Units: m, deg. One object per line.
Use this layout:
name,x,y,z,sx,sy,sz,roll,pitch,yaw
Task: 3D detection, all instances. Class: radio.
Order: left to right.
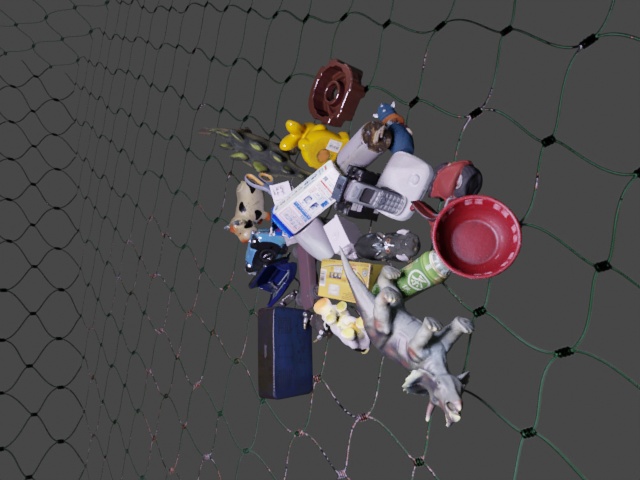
radio,-0.089,0.289,1.393,0.073,0.131,0.229,-12,75,48

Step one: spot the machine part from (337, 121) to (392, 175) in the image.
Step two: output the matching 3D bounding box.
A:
machine part,0.101,-0.211,1.257,0.243,0.079,0.079,142,127,-69

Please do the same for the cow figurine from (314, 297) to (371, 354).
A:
cow figurine,0.056,0.202,1.285,0.068,0.098,0.168,-40,40,-15

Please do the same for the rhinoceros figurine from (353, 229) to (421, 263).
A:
rhinoceros figurine,0.152,0.010,1.181,0.190,0.112,0.073,-1,81,57

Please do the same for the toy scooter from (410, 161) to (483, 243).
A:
toy scooter,0.250,-0.085,1.113,0.135,0.075,0.183,33,113,46

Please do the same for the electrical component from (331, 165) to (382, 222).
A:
electrical component,0.092,-0.110,1.252,0.058,0.134,0.114,31,105,47

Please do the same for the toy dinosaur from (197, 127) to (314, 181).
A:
toy dinosaur,-0.145,-0.228,1.491,0.472,0.198,0.105,22,105,13

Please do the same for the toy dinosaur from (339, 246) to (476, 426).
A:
toy dinosaur,0.162,0.188,1.080,0.405,0.131,0.192,41,123,35

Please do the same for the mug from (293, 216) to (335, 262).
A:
mug,-0.003,-0.004,1.377,0.081,0.109,0.107,-29,105,36

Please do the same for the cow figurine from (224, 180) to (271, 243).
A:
cow figurine,-0.218,-0.086,1.610,0.085,0.127,0.195,-19,67,50

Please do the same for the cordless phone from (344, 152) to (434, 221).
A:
cordless phone,0.142,-0.127,1.159,0.089,0.184,0.146,49,120,47

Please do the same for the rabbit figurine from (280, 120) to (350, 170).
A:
rabbit figurine,-0.023,-0.256,1.418,0.173,0.162,0.121,-111,33,-54

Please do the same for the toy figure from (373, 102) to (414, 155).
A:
toy figure,0.171,-0.253,1.243,0.057,0.064,0.154,88,168,-56

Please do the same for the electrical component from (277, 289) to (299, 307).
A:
electrical component,-0.085,0.159,1.466,0.063,0.094,0.021,-38,91,6

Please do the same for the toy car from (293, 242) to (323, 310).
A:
toy car,-0.029,0.085,1.419,0.089,0.053,0.202,-33,55,46

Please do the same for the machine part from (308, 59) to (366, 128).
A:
machine part,0.042,-0.384,1.417,0.179,0.056,0.179,-11,76,49

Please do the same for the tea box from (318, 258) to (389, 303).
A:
tea box,0.078,0.098,1.282,0.170,0.068,0.098,7,89,48

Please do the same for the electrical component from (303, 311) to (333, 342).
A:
electrical component,-0.001,0.212,1.371,0.102,0.045,0.078,50,122,41

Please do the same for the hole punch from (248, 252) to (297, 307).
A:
hole punch,-0.116,0.112,1.478,0.092,0.116,0.142,44,122,16

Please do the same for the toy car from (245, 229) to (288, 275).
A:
toy car,-0.159,0.026,1.555,0.103,0.109,0.161,-99,26,-54
